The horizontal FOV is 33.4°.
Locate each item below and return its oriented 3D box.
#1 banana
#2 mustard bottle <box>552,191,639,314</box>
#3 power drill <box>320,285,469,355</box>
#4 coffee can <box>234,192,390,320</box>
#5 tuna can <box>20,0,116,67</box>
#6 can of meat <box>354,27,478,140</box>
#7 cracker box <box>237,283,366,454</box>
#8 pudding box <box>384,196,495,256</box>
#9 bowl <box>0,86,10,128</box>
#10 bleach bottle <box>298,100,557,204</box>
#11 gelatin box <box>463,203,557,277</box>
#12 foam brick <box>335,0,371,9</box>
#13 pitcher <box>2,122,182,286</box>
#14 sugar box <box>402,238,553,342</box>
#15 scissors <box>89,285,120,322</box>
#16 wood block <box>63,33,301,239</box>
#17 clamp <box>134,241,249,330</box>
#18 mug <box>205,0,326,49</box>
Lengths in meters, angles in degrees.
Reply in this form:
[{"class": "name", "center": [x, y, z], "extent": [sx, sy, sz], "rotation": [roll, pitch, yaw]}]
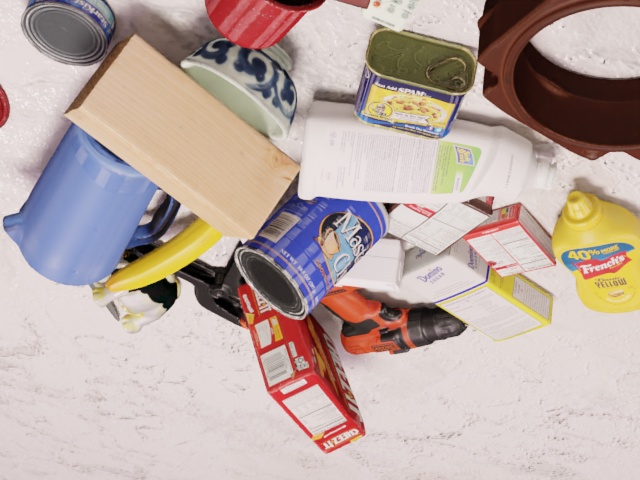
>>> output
[{"class": "banana", "center": [-0.171, 0.006, 1.284], "extent": [0.198, 0.037, 0.069], "rotation": [-37, 150, 19]}, {"class": "mustard bottle", "center": [0.305, 0.008, 1.155], "extent": [0.096, 0.058, 0.191], "rotation": [-9, 141, 29]}, {"class": "power drill", "center": [0.073, 0.083, 1.351], "extent": [0.185, 0.057, 0.187], "rotation": [-15, 138, 32]}, {"class": "coffee can", "center": [-0.008, 0.001, 1.145], "extent": [0.103, 0.140, 0.103], "rotation": [36, 154, 20]}, {"class": "tuna can", "center": [-0.242, -0.209, 1.029], "extent": [0.086, 0.033, 0.086], "rotation": [9, 148, 6]}, {"class": "can of meat", "center": [0.086, -0.143, 0.998], "extent": [0.102, 0.057, 0.084], "rotation": [14, 150, -1]}, {"class": "cracker box", "center": [-0.021, 0.160, 1.389], "extent": [0.072, 0.164, 0.213], "rotation": [-25, 143, 6]}, {"class": "pudding box", "center": [0.124, -0.034, 1.171], "extent": [0.090, 0.039, 0.114], "rotation": [24, 148, -18]}, {"class": "bowl", "center": [-0.427, -0.147, 1.170], "extent": [0.162, 0.055, 0.162], "rotation": [9, 148, 5]}, {"class": "bleach bottle", "center": [0.108, -0.075, 1.072], "extent": [0.251, 0.068, 0.103], "rotation": [9, 119, 4]}, {"class": "gelatin box", "center": [0.215, 0.002, 1.200], "extent": [0.073, 0.030, 0.089], "rotation": [-17, 134, 38]}, {"class": "foam brick", "center": [0.025, -0.236, 0.855], "extent": [0.053, 0.078, 0.051], "rotation": [14, 149, -2]}, {"class": "pitcher", "center": [-0.238, -0.057, 1.189], "extent": [0.145, 0.149, 0.243], "rotation": [44, 140, 0]}, {"class": "sugar box", "center": [0.188, 0.058, 1.286], "extent": [0.176, 0.048, 0.094], "rotation": [35, 142, -25]}, {"class": "scissors", "center": [-0.296, 0.060, 1.482], "extent": [0.096, 0.016, 0.201], "rotation": [-5, 144, 25]}, {"class": "wood block", "center": [-0.134, -0.098, 1.045], "extent": [0.206, 0.090, 0.090], "rotation": [38, 167, -20]}, {"class": "clamp", "center": [-0.122, 0.051, 1.390], "extent": [0.165, 0.036, 0.209], "rotation": [-8, 142, 25]}, {"class": "mug", "center": [-0.058, -0.217, 0.898], "extent": [0.117, 0.093, 0.082], "rotation": [15, 155, -24]}]
